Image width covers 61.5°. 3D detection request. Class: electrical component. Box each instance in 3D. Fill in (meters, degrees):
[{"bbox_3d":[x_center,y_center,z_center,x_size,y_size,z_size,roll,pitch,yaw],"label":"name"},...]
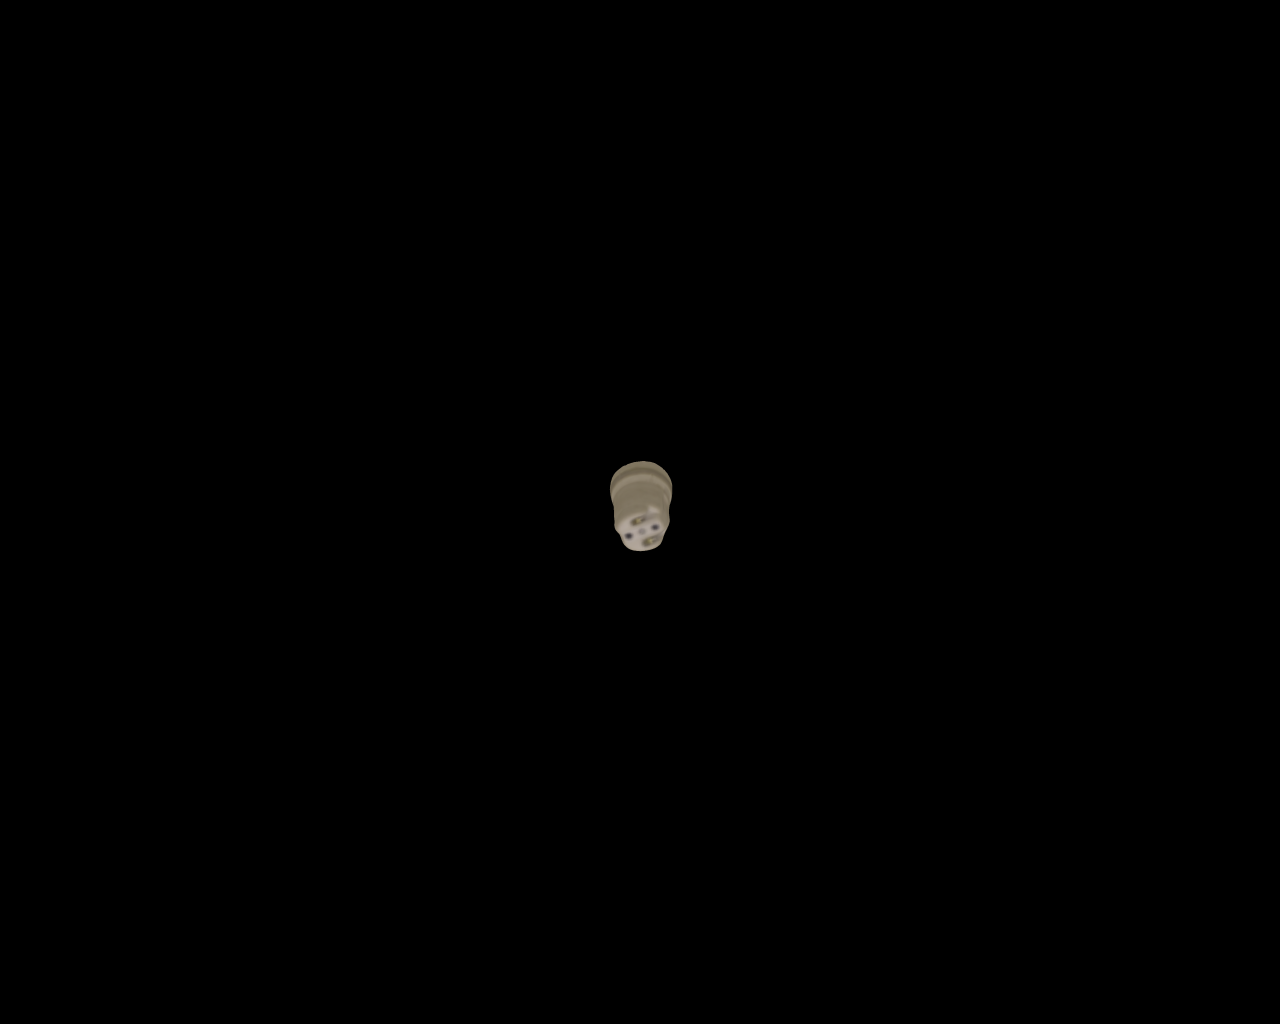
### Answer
[{"bbox_3d":[0.001,-0.003,0.650,0.040,0.040,0.046,0,41,0],"label":"electrical component"}]
